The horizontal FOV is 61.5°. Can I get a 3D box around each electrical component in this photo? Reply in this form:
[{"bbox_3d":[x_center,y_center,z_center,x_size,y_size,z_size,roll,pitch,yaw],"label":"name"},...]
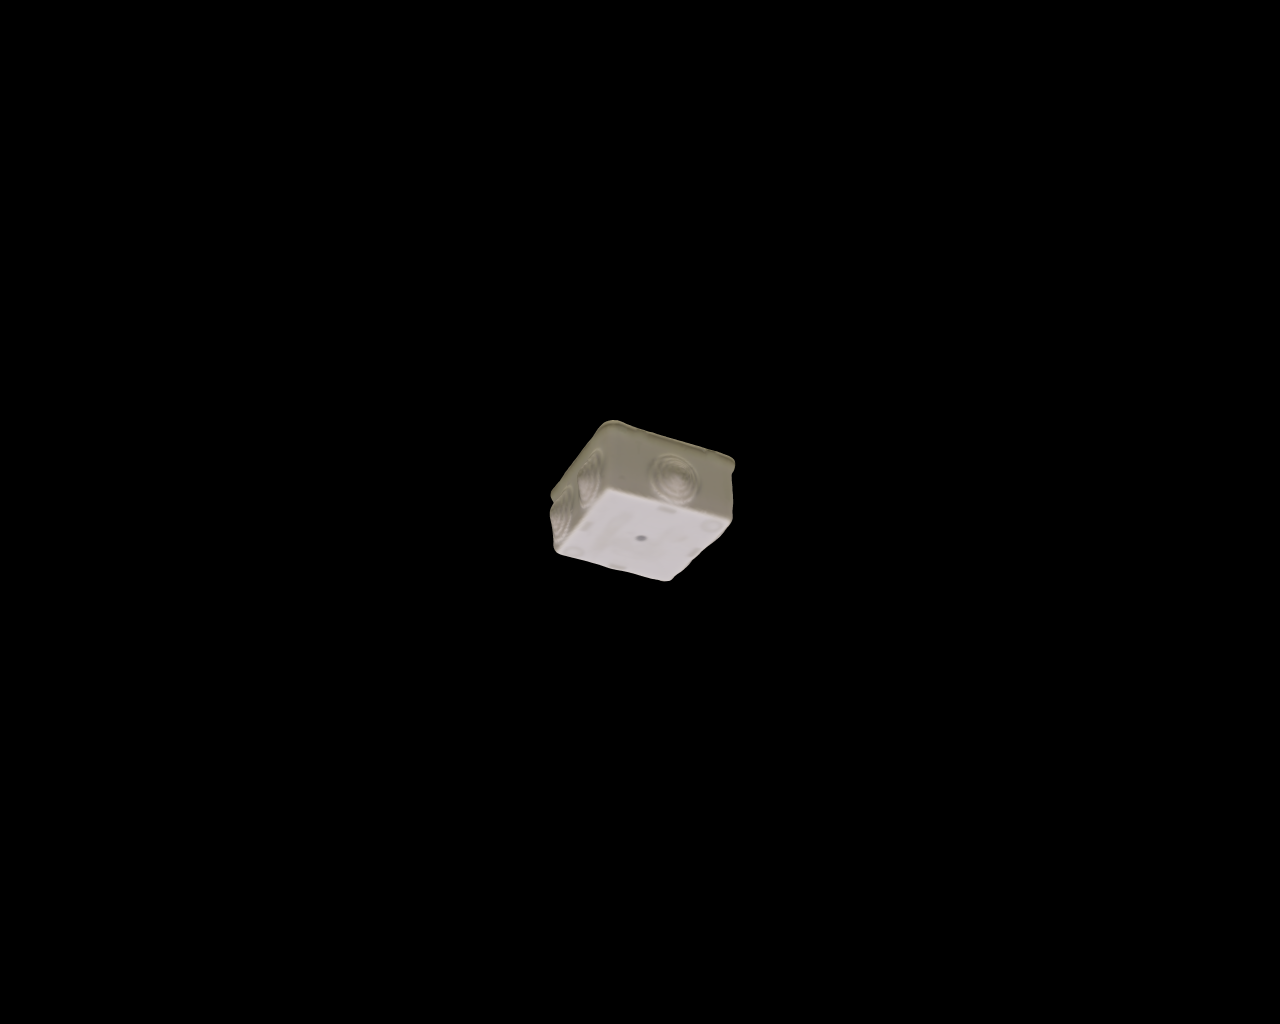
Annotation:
[{"bbox_3d":[0.001,-0.003,0.650,0.100,0.048,0.099,16,-37,-22],"label":"electrical component"}]
